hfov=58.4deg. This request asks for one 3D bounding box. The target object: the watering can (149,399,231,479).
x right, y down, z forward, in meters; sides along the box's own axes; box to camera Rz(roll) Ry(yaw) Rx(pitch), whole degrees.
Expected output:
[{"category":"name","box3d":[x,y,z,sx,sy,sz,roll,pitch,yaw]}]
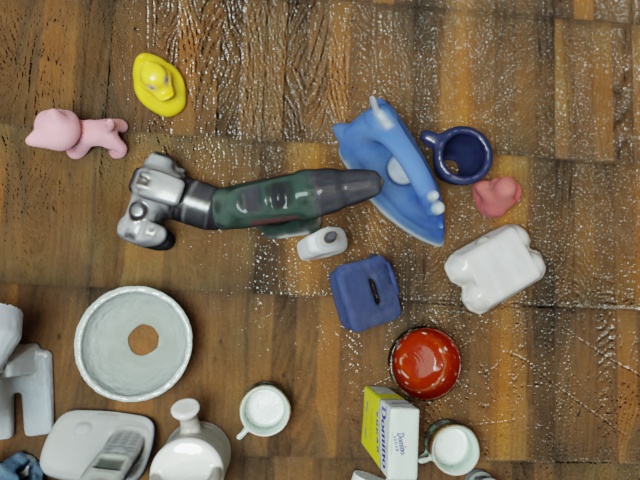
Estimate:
[{"category":"watering can","box3d":[-0.182,0.310,0.783,0.101,0.194,0.173,-24,87,-7]}]

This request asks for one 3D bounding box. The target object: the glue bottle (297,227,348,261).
[{"category":"glue bottle","box3d":[0.008,0.003,0.841,0.078,0.173,0.037,-16,86,-6]}]

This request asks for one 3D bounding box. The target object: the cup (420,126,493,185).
[{"category":"cup","box3d":[0.204,-0.131,0.911,0.118,0.095,0.092,28,83,-2]}]

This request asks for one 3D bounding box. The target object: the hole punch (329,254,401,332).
[{"category":"hole punch","box3d":[0.072,0.079,0.881,0.101,0.091,0.109,-17,86,-6]}]

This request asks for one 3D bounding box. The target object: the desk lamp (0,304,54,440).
[{"category":"desk lamp","box3d":[-0.441,0.182,0.764,0.118,0.213,0.203,-6,85,-5]}]

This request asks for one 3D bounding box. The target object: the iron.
[{"category":"iron","box3d":[0.132,-0.104,0.879,0.119,0.141,0.258,-35,88,-7]}]

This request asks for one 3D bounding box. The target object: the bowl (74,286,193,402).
[{"category":"bowl","box3d":[-0.269,0.151,0.852,0.167,0.074,0.167,1,84,-5]}]

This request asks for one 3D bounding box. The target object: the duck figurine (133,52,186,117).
[{"category":"duck figurine","box3d":[-0.254,-0.250,0.887,0.077,0.086,0.104,-31,88,-7]}]

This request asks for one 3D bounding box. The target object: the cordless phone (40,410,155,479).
[{"category":"cordless phone","box3d":[-0.313,0.296,0.778,0.147,0.185,0.094,5,84,-4]}]

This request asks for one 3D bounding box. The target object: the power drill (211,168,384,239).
[{"category":"power drill","box3d":[-0.036,-0.053,0.825,0.229,0.208,0.076,-9,85,-6]}]

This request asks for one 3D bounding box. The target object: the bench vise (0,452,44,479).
[{"category":"bench vise","box3d":[-0.404,0.379,0.744,0.207,0.219,0.121,23,83,-2]}]

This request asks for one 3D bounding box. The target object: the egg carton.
[{"category":"egg carton","box3d":[0.278,0.043,0.913,0.150,0.069,0.107,-30,87,-7]}]

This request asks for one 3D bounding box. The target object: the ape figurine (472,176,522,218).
[{"category":"ape figurine","box3d":[0.286,-0.076,0.914,0.078,0.092,0.076,23,83,-2]}]

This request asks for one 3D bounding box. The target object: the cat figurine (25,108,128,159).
[{"category":"cat figurine","box3d":[-0.362,-0.164,0.853,0.128,0.117,0.067,-5,85,-5]}]

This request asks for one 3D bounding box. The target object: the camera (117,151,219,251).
[{"category":"camera","box3d":[-0.216,-0.049,0.863,0.137,0.100,0.143,18,83,-3]}]
